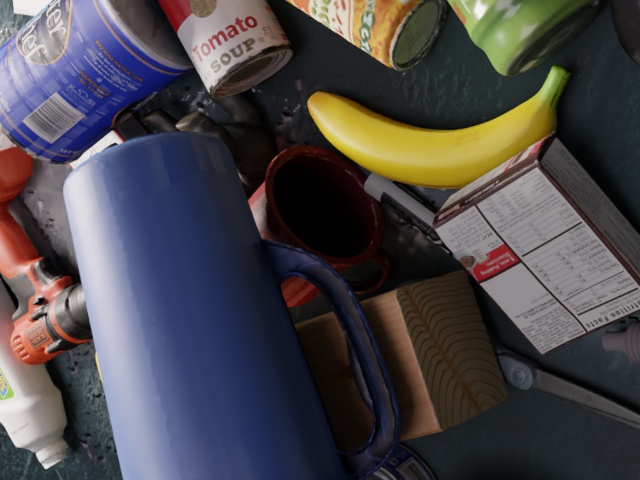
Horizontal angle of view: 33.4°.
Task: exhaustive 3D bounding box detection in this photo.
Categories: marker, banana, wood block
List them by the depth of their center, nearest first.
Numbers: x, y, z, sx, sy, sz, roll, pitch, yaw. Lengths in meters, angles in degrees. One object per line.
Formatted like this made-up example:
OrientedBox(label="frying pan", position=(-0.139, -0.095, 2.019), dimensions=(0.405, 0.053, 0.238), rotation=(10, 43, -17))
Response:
OrientedBox(label="banana", position=(0.072, -0.067, 0.681), dimensions=(0.198, 0.037, 0.069), rotation=(0, 85, 39))
OrientedBox(label="marker", position=(0.079, -0.006, 0.705), dimensions=(0.121, 0.020, 0.020), rotation=(39, 127, 23))
OrientedBox(label="wood block", position=(0.007, 0.097, 0.724), dimensions=(0.207, 0.090, 0.091), rotation=(-22, 84, 37))

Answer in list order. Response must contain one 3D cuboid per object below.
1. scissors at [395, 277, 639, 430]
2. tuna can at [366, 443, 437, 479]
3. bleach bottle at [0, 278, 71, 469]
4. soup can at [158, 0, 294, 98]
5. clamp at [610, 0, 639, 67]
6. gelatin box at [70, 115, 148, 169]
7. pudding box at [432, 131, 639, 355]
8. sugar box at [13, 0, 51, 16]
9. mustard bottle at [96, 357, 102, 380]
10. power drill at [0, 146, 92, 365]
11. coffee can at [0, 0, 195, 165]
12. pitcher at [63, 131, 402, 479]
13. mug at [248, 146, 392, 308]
OrientedBox(label="scissors", position=(0.122, 0.099, 0.708), dimensions=(0.202, 0.016, 0.096), rotation=(37, 123, 26))
OrientedBox(label="tuna can", position=(0.048, 0.195, 0.796), dimensions=(0.086, 0.033, 0.086), rotation=(16, 116, 36))
OrientedBox(label="bleach bottle", position=(-0.327, 0.116, 1.070), dimensions=(0.103, 0.067, 0.251), rotation=(-33, 86, 43))
OrientedBox(label="soup can", position=(-0.071, -0.159, 0.743), dimensions=(0.069, 0.068, 0.102), rotation=(-33, 84, 43))
OrientedBox(label="clamp", position=(0.216, -0.098, 0.537), dimensions=(0.165, 0.036, 0.210), rotation=(-33, 82, 52))
OrientedBox(label="gelatin box", position=(-0.187, -0.088, 0.894), dimensions=(0.089, 0.030, 0.073), rotation=(50, 132, 15))
OrientedBox(label="pudding box", position=(0.135, 0.005, 0.630), dimensions=(0.113, 0.039, 0.090), rotation=(47, 132, -10))
OrientedBox(label="sugar box", position=(-0.206, -0.262, 0.836), dimensions=(0.093, 0.048, 0.176), rotation=(16, 115, 35))
OrientedBox(label="mustard bottle", position=(-0.117, 0.163, 0.883), dimensions=(0.058, 0.096, 0.191), rotation=(-6, 102, 41))
OrientedBox(label="power drill", position=(-0.258, 0.012, 0.974), dimensions=(0.185, 0.057, 0.187), rotation=(-29, 86, 43))
OrientedBox(label="coffee can", position=(-0.168, -0.135, 0.790), dimensions=(0.140, 0.102, 0.103), rotation=(-32, 84, 28))
OrientedBox(label="pitcher", position=(-0.065, 0.059, 0.647), dimensions=(0.145, 0.148, 0.243), rotation=(-33, 71, 51))
OrientedBox(label="mug", position=(-0.005, 0.001, 0.743), dimensions=(0.117, 0.093, 0.082), rotation=(30, 138, -14))
